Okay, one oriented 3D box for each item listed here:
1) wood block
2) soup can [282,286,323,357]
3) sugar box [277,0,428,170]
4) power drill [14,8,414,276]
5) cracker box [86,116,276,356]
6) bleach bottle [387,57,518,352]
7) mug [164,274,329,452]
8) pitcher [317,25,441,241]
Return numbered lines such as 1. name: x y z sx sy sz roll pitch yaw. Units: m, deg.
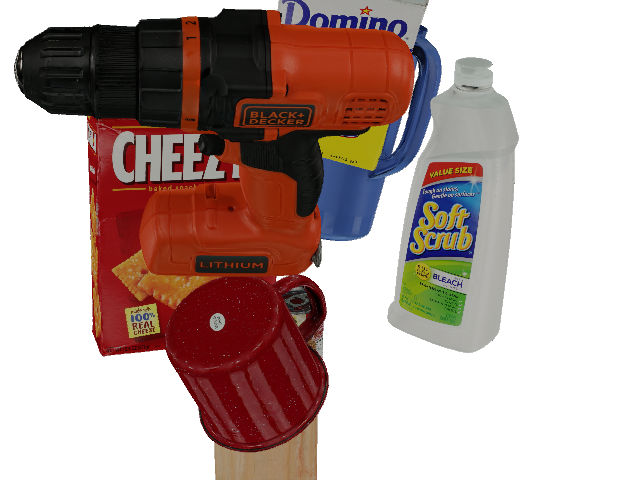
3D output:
1. wood block: -0.048 0.200 0.950 0.090 0.206 0.091 0 20 -2
2. soup can: -0.030 0.113 1.256 0.068 0.102 0.068 1 24 -1
3. sugar box: 0.013 -0.123 0.725 0.093 0.048 0.176 14 -30 1
4. power drill: -0.057 -0.044 0.555 0.184 0.057 0.188 1 -27 -8
5. cracker box: -0.122 -0.011 0.957 0.164 0.214 0.072 -3 19 -19
6. bleach bottle: 0.114 -0.032 0.910 0.103 0.251 0.067 20 32 33
7. mug: -0.042 0.069 0.697 0.117 0.081 0.093 -41 46 -18
8. pitcher: 0.033 -0.124 1.139 0.145 0.243 0.149 9 18 -6
